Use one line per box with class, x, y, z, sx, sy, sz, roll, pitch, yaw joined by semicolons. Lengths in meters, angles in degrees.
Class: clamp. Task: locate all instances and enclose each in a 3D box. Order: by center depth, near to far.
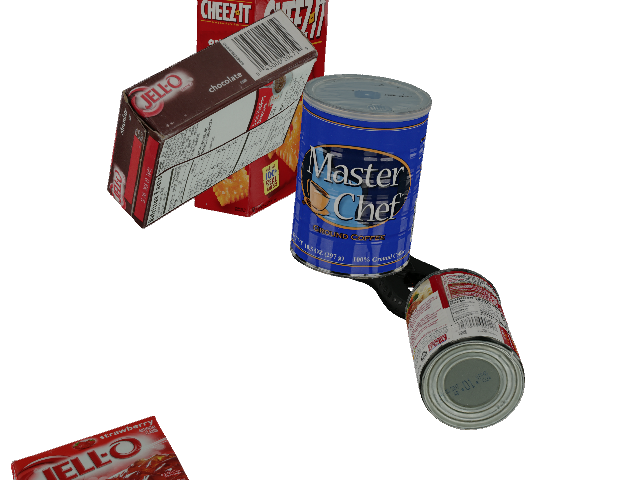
clamp;0.078;0.041;1.229;0.164;0.036;0.210;-18;49;-37

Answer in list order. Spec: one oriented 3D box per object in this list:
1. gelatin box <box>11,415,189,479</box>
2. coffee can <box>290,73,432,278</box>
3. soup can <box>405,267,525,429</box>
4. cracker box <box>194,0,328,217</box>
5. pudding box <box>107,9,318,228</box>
gelatin box;-0.124;0.141;0.605;0.089;0.030;0.073;-15;28;-20
coffee can;0.031;-0.054;0.870;0.103;0.140;0.103;5;25;-2
soup can;0.094;0.070;0.706;0.068;0.068;0.102;0;23;0
cracker box;-0.055;-0.147;1.055;0.072;0.214;0.164;12;20;22
pudding box;-0.060;-0.066;0.587;0.113;0.039;0.090;-32;-16;-30
